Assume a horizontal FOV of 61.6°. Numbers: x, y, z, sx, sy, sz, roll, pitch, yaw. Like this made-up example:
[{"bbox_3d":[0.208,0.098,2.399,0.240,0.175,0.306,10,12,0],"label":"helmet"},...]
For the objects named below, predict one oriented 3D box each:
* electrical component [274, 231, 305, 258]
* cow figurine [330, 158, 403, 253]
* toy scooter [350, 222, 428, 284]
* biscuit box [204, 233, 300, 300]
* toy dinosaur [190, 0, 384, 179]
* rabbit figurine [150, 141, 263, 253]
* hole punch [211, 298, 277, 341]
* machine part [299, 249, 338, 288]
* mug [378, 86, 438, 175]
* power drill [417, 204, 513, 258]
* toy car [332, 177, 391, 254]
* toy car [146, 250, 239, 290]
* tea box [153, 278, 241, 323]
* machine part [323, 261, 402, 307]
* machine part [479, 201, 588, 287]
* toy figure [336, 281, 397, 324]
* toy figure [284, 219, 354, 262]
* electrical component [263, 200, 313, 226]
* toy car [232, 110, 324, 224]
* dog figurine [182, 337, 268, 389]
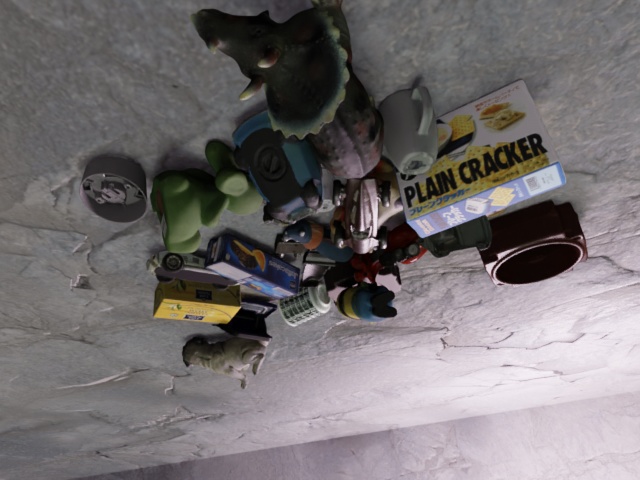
[{"bbox_3d":[-0.056,0.008,1.059,0.063,0.021,0.094,1,147,-12],"label":"electrical component"},{"bbox_3d":[0.085,-0.051,0.940,0.127,0.085,0.195,22,138,-29],"label":"cow figurine"},{"bbox_3d":[0.127,0.029,1.028,0.184,0.135,0.075,-23,103,30],"label":"toy scooter"},{"bbox_3d":[-0.128,0.056,1.064,0.059,0.063,0.202,-18,146,39],"label":"biscuit box"},{"bbox_3d":[0.018,-0.148,0.659,0.131,0.192,0.404,-17,146,20],"label":"toy dinosaur"},{"bbox_3d":[-0.169,-0.078,0.842,0.170,0.121,0.159,-12,146,-27],"label":"rabbit figurine"},{"bbox_3d":[-0.173,0.185,1.281,0.142,0.092,0.116,12,174,-33],"label":"hole punch"},{"bbox_3d":[-0.006,0.055,1.133,0.084,0.039,0.138,-1,147,-21],"label":"machine part"},{"bbox_3d":[0.134,-0.153,0.755,0.081,0.107,0.109,3,149,-20],"label":"mug"},{"bbox_3d":[0.252,-0.051,0.893,0.232,0.207,0.085,-13,110,25],"label":"power drill"},{"bbox_3d":[0.064,-0.033,0.837,0.089,0.053,0.202,5,154,5],"label":"toy car"},{"bbox_3d":[-0.243,0.058,1.073,0.202,0.056,0.073,11,151,-25],"label":"toy car"},{"bbox_3d":[-0.267,0.128,1.169,0.169,0.068,0.098,8,145,-25],"label":"tea box"},{"bbox_3d":[0.096,0.093,1.199,0.179,0.056,0.179,-6,147,-4],"label":"machine part"},{"bbox_3d":[0.440,0.017,1.116,0.201,0.087,0.201,-19,145,20],"label":"machine part"},{"bbox_3d":[0.093,0.125,1.085,0.089,0.082,0.180,17,173,-11],"label":"toy figure"},{"bbox_3d":[-0.003,-0.002,1.023,0.154,0.058,0.064,26,129,-35],"label":"toy figure"},{"bbox_3d":[-0.058,-0.064,0.920,0.102,0.045,0.078,-19,148,19],"label":"electrical component"},{"bbox_3d":[-0.044,-0.112,0.780,0.109,0.161,0.103,-25,-172,34],"label":"toy car"},{"bbox_3d":[-0.251,0.286,1.418,0.190,0.121,0.172,27,103,-18],"label":"dog figurine"}]
